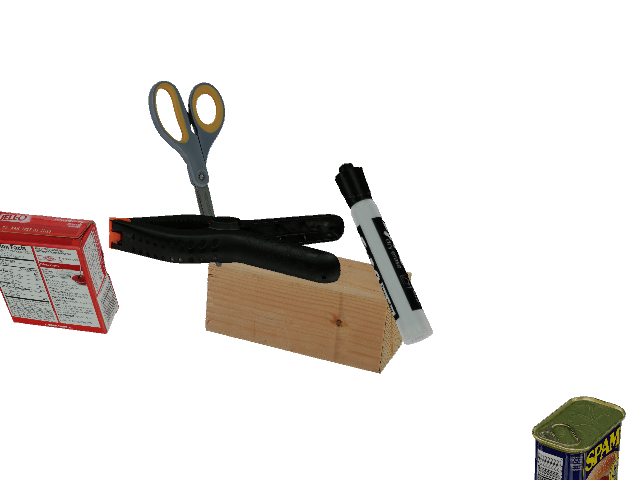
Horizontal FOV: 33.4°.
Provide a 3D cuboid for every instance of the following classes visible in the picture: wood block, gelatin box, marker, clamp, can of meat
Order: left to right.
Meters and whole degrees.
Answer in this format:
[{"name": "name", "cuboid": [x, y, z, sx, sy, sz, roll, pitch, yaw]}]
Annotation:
[{"name": "gelatin box", "cuboid": [-0.185, 0.022, 0.735, 0.073, 0.089, 0.030, 6, 45, 12]}, {"name": "clamp", "cuboid": [-0.076, 0.002, 0.908, 0.210, 0.036, 0.164, 2, 13, -5]}, {"name": "wood block", "cuboid": [-0.015, 0.068, 1.182, 0.206, 0.091, 0.090, 13, 22, 17]}, {"name": "marker", "cuboid": [0.037, 0.006, 0.659, 0.020, 0.121, 0.020, -20, -18, -7]}, {"name": "can of meat", "cuboid": [0.241, 0.207, 1.002, 0.058, 0.084, 0.101, 14, 24, 38]}]

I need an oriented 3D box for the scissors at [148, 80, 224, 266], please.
[{"name": "scissors", "cuboid": [-0.118, -0.082, 1.141, 0.096, 0.202, 0.016, -33, 13, -35]}]
